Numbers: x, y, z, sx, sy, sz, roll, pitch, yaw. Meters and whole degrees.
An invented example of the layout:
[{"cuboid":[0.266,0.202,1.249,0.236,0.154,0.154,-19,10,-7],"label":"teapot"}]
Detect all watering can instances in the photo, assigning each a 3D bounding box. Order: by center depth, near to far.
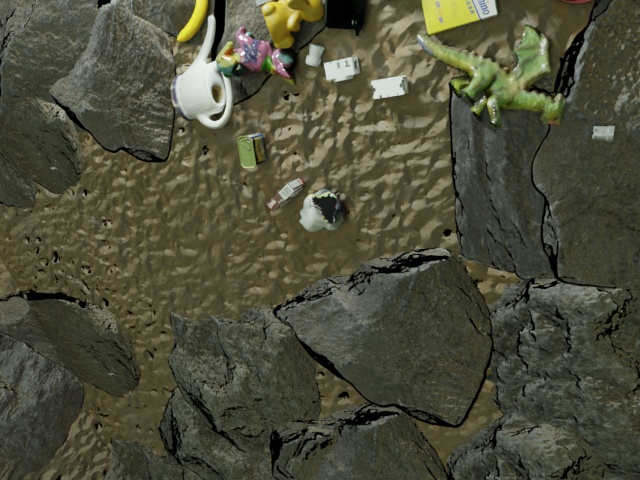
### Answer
[{"cuboid":[-0.381,-0.522,1.661,0.223,0.104,0.348,-9,90,29],"label":"watering can"}]

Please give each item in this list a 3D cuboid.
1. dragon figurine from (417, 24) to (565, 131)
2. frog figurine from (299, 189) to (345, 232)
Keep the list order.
[{"cuboid":[0.458,-0.435,1.303,0.241,0.123,0.410,-38,90,14],"label":"dragon figurine"},{"cuboid":[0.005,-0.082,1.630,0.137,0.125,0.157,34,155,2],"label":"frog figurine"}]
